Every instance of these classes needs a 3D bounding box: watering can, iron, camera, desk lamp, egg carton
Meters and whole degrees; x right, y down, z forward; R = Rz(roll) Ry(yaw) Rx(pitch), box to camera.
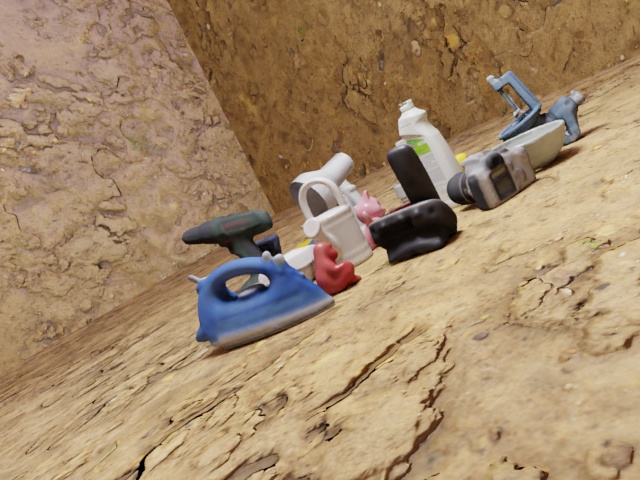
[{"bbox_3d":[0.023,-0.035,1.166,0.101,0.194,0.173,-26,8,6],"label":"watering can"},{"bbox_3d":[-0.111,0.088,0.985,0.257,0.141,0.119,-23,9,25],"label":"iron"},{"bbox_3d":[0.321,-0.125,1.126,0.143,0.101,0.136,-30,9,-26],"label":"camera"},{"bbox_3d":[0.050,-0.100,1.436,0.204,0.213,0.117,-31,9,-32],"label":"desk lamp"},{"bbox_3d":[-0.056,0.066,1.222,0.151,0.069,0.107,-32,10,-37],"label":"egg carton"}]

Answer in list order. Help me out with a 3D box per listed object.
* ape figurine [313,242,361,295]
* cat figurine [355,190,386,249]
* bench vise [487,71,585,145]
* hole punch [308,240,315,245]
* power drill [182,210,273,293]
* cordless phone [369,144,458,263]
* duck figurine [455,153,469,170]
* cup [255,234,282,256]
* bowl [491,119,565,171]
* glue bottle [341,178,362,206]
[{"bbox_3d":[0.019,0.046,1.020,0.076,0.092,0.077,-28,8,-13],"label":"ape figurine"},{"bbox_3d":[0.111,-0.049,1.255,0.067,0.118,0.128,-24,8,16],"label":"cat figurine"},{"bbox_3d":[0.493,-0.309,1.340,0.207,0.220,0.121,-26,8,0],"label":"bench vise"},{"bbox_3d":[0.012,0.005,1.324,0.101,0.091,0.108,-27,8,-7],"label":"hole punch"},{"bbox_3d":[-0.209,0.029,1.455,0.229,0.208,0.075,-26,8,4],"label":"power drill"},{"bbox_3d":[0.143,-0.066,1.004,0.147,0.185,0.094,-22,9,28],"label":"cordless phone"},{"bbox_3d":[0.341,-0.162,1.366,0.104,0.086,0.077,-27,8,-7],"label":"duck figurine"},{"bbox_3d":[-0.132,0.042,1.541,0.092,0.095,0.117,-29,8,-21],"label":"cup"},{"bbox_3d":[0.449,-0.187,1.218,0.167,0.075,0.167,-26,8,4],"label":"bowl"},{"bbox_3d":[0.085,-0.125,1.642,0.078,0.173,0.037,-18,12,48],"label":"glue bottle"}]
